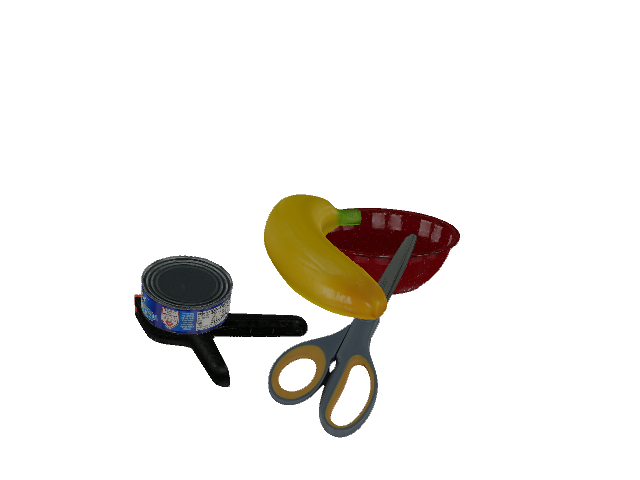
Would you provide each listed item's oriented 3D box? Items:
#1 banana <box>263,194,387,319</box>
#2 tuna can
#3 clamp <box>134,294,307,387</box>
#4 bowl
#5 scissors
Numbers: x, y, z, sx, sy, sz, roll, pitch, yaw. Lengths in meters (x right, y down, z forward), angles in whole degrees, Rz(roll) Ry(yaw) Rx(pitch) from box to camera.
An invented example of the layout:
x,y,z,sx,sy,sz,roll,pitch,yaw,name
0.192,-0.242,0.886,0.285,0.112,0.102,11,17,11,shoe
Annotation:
x,y,z,sx,sy,sz,roll,pitch,yaw,name
-0.001,0.002,0.674,0.069,0.037,0.198,-2,19,-1,banana
-0.127,0.051,1.010,0.086,0.034,0.086,6,32,-4,tuna can
-0.142,0.107,1.252,0.210,0.036,0.164,13,25,23,clamp
0.060,0.014,1.086,0.162,0.055,0.162,1,18,-1,bowl
0.018,0.068,0.874,0.096,0.201,0.016,7,-38,10,scissors
